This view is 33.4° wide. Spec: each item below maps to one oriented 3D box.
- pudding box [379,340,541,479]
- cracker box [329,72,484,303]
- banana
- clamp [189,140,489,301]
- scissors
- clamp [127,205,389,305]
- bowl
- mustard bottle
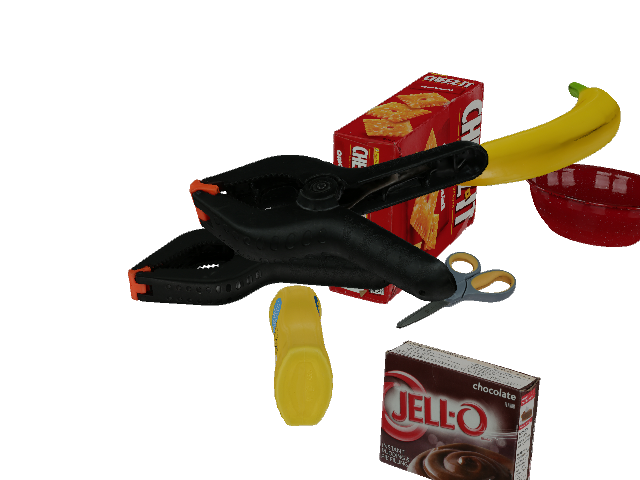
[{"bbox_3d":[0.100,0.131,0.779,0.114,0.090,0.039,12,19,31],"label":"pudding box"},{"bbox_3d":[0.089,-0.056,1.045,0.072,0.164,0.213,15,29,26],"label":"cracker box"},{"bbox_3d":[0.171,-0.076,0.793,0.070,0.037,0.197,4,25,44],"label":"banana"},{"bbox_3d":[0.007,-0.010,0.593,0.171,0.039,0.120,-4,35,13],"label":"clamp"},{"bbox_3d":[0.141,0.054,1.236,0.201,0.016,0.096,-10,39,-34],"label":"scissors"},{"bbox_3d":[-0.061,0.008,0.908,0.209,0.036,0.165,-10,32,-13],"label":"clamp"},{"bbox_3d":[0.287,-0.034,1.108,0.162,0.055,0.162,5,19,-2],"label":"bowl"},{"bbox_3d":[-0.024,0.102,1.120,0.058,0.096,0.191,-2,27,-4],"label":"mustard bottle"}]
